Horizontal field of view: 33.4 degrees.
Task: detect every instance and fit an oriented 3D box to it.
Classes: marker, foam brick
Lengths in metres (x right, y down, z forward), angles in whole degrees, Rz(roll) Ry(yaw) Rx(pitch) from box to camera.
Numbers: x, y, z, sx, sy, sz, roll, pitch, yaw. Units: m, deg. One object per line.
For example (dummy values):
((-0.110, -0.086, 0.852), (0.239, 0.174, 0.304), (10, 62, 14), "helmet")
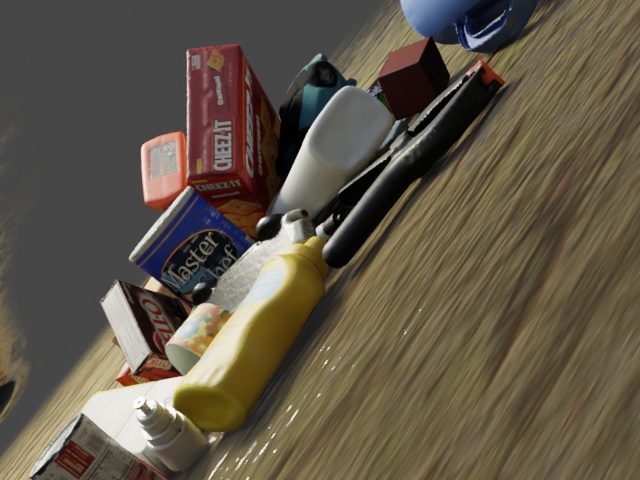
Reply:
((-0.007, 0.001, 1.097), (0.121, 0.020, 0.020), (-39, 15, 51), "marker")
((0.099, -0.171, 1.122), (0.051, 0.053, 0.078), (-17, 25, 25), "foam brick")

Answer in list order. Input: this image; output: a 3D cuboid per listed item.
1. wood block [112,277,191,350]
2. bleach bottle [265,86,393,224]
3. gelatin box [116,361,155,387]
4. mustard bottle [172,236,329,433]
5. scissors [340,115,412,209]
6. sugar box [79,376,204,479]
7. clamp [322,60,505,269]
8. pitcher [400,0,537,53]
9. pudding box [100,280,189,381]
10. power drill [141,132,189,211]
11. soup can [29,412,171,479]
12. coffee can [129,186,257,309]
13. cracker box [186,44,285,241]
((-0.176, 0.078, 1.355), (0.090, 0.090, 0.206), (-46, 10, 22), "wood block")
((-0.006, -0.064, 1.156), (0.102, 0.068, 0.251), (-54, 1, -26), "bleach bottle")
((-0.169, 0.142, 1.134), (0.030, 0.073, 0.089), (-45, 10, 20), "gelatin box")
((-0.045, 0.069, 0.895), (0.191, 0.058, 0.096), (-56, 12, -32), "mustard bottle")
((0.086, -0.115, 1.121), (0.201, 0.016, 0.096), (-54, 8, -18), "scissors")
((-0.176, 0.180, 0.998), (0.177, 0.048, 0.093), (-13, 35, 46), "sugar box")
((0.076, -0.067, 0.929), (0.210, 0.036, 0.164), (-44, 12, 27), "clamp")
((0.167, -0.275, 1.083), (0.149, 0.145, 0.243), (-39, 2, -17), "pitcher")
((-0.168, 0.099, 1.106), (0.039, 0.089, 0.114), (-50, 48, 15), "pudding box")
((-0.150, -0.024, 1.282), (0.057, 0.187, 0.184), (-17, 54, 8), "power drill")
((-0.176, 0.197, 0.870), (0.068, 0.102, 0.068), (-48, 10, 11), "soup can")
((-0.120, 0.025, 1.153), (0.103, 0.140, 0.103), (-48, 10, 11), "coffee can")
((-0.094, -0.108, 1.264), (0.213, 0.072, 0.164), (59, -154, -68), "cracker box")
